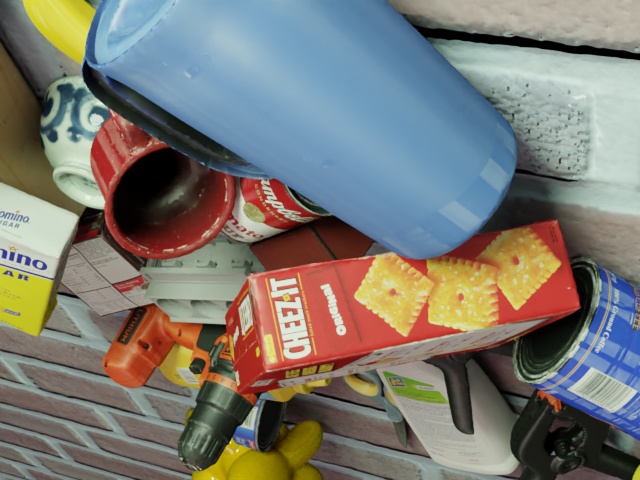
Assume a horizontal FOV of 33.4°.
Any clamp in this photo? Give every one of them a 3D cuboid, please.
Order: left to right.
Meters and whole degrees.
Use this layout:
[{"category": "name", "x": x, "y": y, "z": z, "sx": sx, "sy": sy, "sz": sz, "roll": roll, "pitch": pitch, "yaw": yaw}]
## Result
[{"category": "clamp", "x": 0.115, "y": 0.093, "z": 0.893, "sx": 0.171, "sy": 0.039, "sz": 0.120, "roll": 35, "pitch": 105, "yaw": -19}, {"category": "clamp", "x": 0.221, "y": 0.205, "z": 1.007, "sx": 0.164, "sy": 0.036, "sz": 0.210, "roll": -26, "pitch": 133, "yaw": 5}]

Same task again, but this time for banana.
[{"category": "banana", "x": -0.121, "y": -0.123, "z": 0.714, "sx": 0.197, "sy": 0.037, "sz": 0.070, "roll": 30, "pitch": 161, "yaw": -19}]

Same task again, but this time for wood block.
[{"category": "wood block", "x": -0.273, "y": -0.073, "z": 0.855, "sx": 0.091, "sy": 0.090, "sz": 0.206, "roll": 10, "pitch": 150, "yaw": 20}]

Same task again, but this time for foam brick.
[{"category": "foam brick", "x": -0.005, "y": 0.001, "z": 0.828, "sx": 0.078, "sy": 0.053, "sz": 0.051, "roll": -18, "pitch": 115, "yaw": 49}]

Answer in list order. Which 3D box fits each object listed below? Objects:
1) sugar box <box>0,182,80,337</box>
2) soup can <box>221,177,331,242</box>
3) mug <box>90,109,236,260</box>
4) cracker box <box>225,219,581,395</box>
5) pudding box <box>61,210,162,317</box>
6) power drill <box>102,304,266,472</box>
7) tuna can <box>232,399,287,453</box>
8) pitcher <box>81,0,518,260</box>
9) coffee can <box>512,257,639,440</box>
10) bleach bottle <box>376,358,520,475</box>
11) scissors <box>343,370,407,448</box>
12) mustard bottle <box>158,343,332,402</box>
[{"category": "sugar box", "x": -0.252, "y": 0.016, "z": 0.853, "sx": 0.093, "sy": 0.048, "sz": 0.176, "roll": 24, "pitch": 153, "yaw": -7}, {"category": "soup can", "x": -0.029, "y": -0.040, "z": 0.771, "sx": 0.068, "sy": 0.068, "sz": 0.102, "roll": 35, "pitch": 150, "yaw": -25}, {"category": "mug", "x": -0.120, "y": -0.054, "z": 0.752, "sx": 0.082, "sy": 0.093, "sz": 0.117, "roll": 53, "pitch": 173, "yaw": 51}, {"category": "cracker box", "x": 0.048, "y": 0.050, "z": 0.750, "sx": 0.213, "sy": 0.072, "sz": 0.164, "roll": -9, "pitch": 168, "yaw": -12}, {"category": "pudding box", "x": -0.205, "y": 0.023, "z": 1.018, "sx": 0.090, "sy": 0.039, "sz": 0.113, "roll": -14, "pitch": 136, "yaw": 27}, {"category": "power drill", "x": -0.123, "y": 0.120, "z": 1.017, "sx": 0.188, "sy": 0.184, "sz": 0.057, "roll": 8, "pitch": 149, "yaw": 42}, {"category": "tuna can", "x": -0.067, "y": 0.191, "z": 1.187, "sx": 0.034, "sy": 0.086, "sz": 0.086, "roll": 13, "pitch": 151, "yaw": 18}, {"category": "pitcher", "x": -0.008, "y": -0.086, "z": 0.614, "sx": 0.242, "sy": 0.145, "sz": 0.149, "roll": 35, "pitch": 179, "yaw": -30}, {"category": "coffee can", "x": 0.229, "y": 0.088, "z": 0.785, "sx": 0.140, "sy": 0.102, "sz": 0.103, "roll": 27, "pitch": 152, "yaw": -12}, {"category": "bleach bottle", "x": 0.111, "y": 0.131, "z": 0.987, "sx": 0.103, "sy": 0.068, "sz": 0.250, "roll": 1, "pitch": 144, "yaw": 30}, {"category": "scissors", "x": 0.065, "y": 0.177, "z": 1.148, "sx": 0.096, "sy": 0.016, "sz": 0.202, "roll": 20, "pitch": 152, "yaw": 5}, {"category": "mustard bottle", "x": -0.077, "y": 0.130, "z": 1.115, "sx": 0.192, "sy": 0.058, "sz": 0.096, "roll": 6, "pitch": 143, "yaw": 27}]
